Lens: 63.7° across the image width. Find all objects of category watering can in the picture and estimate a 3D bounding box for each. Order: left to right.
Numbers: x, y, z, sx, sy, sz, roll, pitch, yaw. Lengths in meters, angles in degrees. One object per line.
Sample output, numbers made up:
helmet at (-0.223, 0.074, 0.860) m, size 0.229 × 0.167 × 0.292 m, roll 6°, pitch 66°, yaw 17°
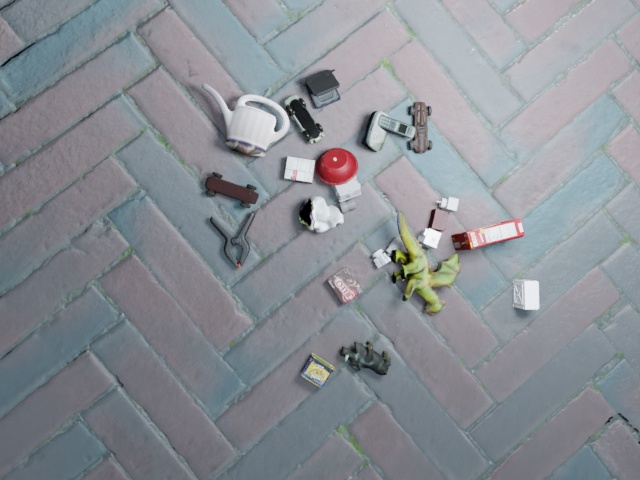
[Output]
watering can at (-0.290, -0.434, 1.892) m, size 0.347 × 0.104 × 0.225 m, roll 17°, pitch 85°, yaw -4°

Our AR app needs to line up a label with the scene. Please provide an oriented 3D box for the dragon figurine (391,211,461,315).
dragon figurine at (0.395, 0.092, 1.890) m, size 0.243 × 0.123 × 0.406 m, roll -3°, pitch 104°, yaw -10°

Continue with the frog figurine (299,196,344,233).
frog figurine at (0.006, -0.096, 1.912) m, size 0.160 × 0.121 × 0.138 m, roll -4°, pitch 77°, yaw -41°
